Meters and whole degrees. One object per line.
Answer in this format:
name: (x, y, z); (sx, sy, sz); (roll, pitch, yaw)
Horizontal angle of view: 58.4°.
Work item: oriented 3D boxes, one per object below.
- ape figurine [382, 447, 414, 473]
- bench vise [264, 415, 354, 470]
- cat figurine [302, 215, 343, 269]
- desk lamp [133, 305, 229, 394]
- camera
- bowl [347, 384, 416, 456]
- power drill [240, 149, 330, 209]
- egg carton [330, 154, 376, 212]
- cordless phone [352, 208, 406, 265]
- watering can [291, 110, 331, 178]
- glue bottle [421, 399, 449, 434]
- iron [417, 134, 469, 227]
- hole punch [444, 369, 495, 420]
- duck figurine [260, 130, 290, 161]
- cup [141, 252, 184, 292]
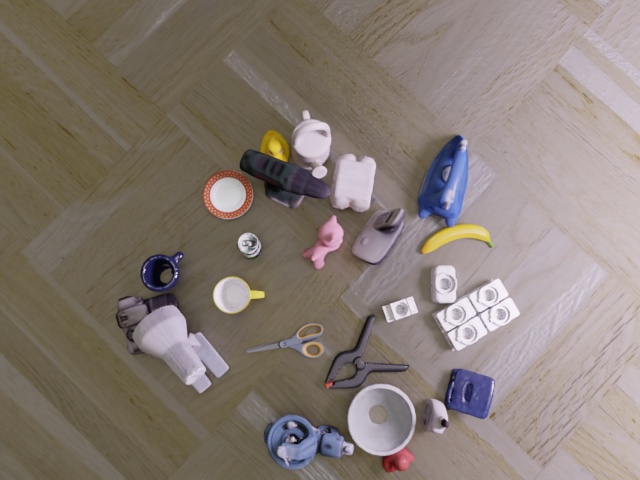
ape figurine: (0.190, 0.531, 1.380); (0.078, 0.092, 0.076); (-2, 82, -2)
bench vise: (-0.029, 0.461, 1.316); (0.207, 0.219, 0.121); (-10, 82, -4)
cat figurine: (0.013, 0.005, 1.434); (0.067, 0.117, 0.128); (37, 82, 3)
desk lamp: (-0.320, 0.259, 1.335); (0.118, 0.213, 0.203); (-42, 85, -7)
camera: (-0.414, 0.194, 1.397); (0.137, 0.101, 0.143); (-18, 83, -5)
bowl: (0.146, 0.435, 1.401); (0.167, 0.074, 0.167); (0, 82, -2)
power drill: (-0.082, -0.142, 1.405); (0.229, 0.208, 0.076); (24, 82, 1)
egg carton: (0.084, -0.148, 1.484); (0.107, 0.069, 0.150); (9, 82, -1)
cordless phone: (0.151, -0.014, 1.409); (0.094, 0.185, 0.148); (30, 82, 2)
watering can: (-0.018, -0.242, 1.430); (0.101, 0.194, 0.173); (-34, 84, -6)
glue bottle: (0.279, 0.426, 1.358); (0.037, 0.173, 0.078); (15, 81, 0)
iron: (0.337, -0.172, 1.462); (0.118, 0.141, 0.258); (17, 81, 0)
hole punch: (0.367, 0.379, 1.410); (0.101, 0.091, 0.109); (16, 81, 0)
duck figurine: (-0.118, -0.240, 1.480); (0.077, 0.086, 0.104); (-12, 82, -4)
cup: (-0.378, 0.076, 1.419); (0.091, 0.095, 0.118); (45, 83, 4)
